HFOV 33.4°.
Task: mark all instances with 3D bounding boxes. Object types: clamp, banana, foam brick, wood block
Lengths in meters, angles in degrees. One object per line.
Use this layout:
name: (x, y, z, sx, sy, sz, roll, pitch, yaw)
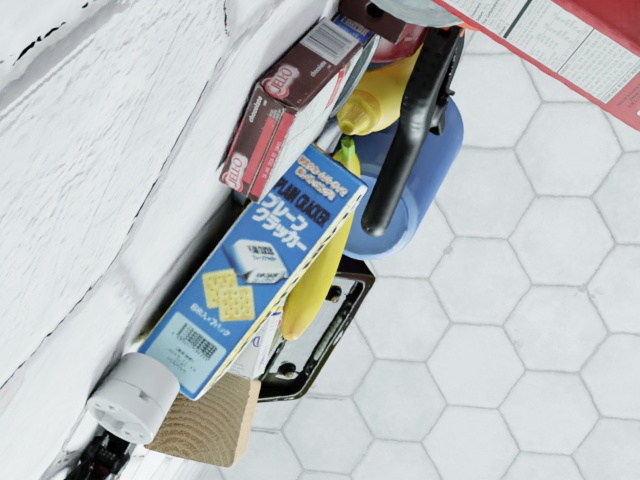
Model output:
clamp: (-0.176, 0.177, 0.905, 0.120, 0.039, 0.171, -51, 178, -16)
clamp: (0.086, -0.108, 0.922, 0.210, 0.036, 0.164, 99, 17, -57)
banana: (0.002, -0.003, 1.005, 0.069, 0.037, 0.198, -7, 114, -67)
foam brick: (0.057, -0.193, 0.780, 0.078, 0.053, 0.051, -62, 174, 36)
wood block: (-0.117, 0.180, 1.119, 0.206, 0.090, 0.091, 93, 9, -81)

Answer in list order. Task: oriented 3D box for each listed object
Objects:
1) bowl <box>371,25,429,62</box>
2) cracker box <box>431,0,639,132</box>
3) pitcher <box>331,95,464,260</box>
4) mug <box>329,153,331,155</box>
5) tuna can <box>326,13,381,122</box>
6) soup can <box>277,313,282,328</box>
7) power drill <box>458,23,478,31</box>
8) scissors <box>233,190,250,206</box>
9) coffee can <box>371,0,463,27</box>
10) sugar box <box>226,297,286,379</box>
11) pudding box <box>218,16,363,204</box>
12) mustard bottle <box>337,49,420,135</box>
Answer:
bowl: (0.078, -0.209, 0.909, 0.162, 0.055, 0.162, -57, 176, -6)
cracker box: (0.120, -0.174, 0.519, 0.164, 0.214, 0.072, -56, 177, -18)
pitcher: (0.070, -0.087, 1.139, 0.145, 0.149, 0.242, -49, -174, 30)
mug: (0.031, -0.058, 1.306, 0.093, 0.081, 0.117, -60, 175, 29)
tuna can: (0.013, -0.135, 0.828, 0.086, 0.034, 0.086, -58, 176, -7)
soup can: (-0.078, 0.078, 1.124, 0.068, 0.068, 0.102, -58, 176, 8)
power drill: (0.141, -0.257, 0.807, 0.185, 0.057, 0.187, 5, -104, 71)
scissors: (-0.023, -0.083, 0.903, 0.096, 0.016, 0.201, -56, 177, 26)
coffee can: (0.085, -0.209, 0.633, 0.140, 0.103, 0.103, -55, 175, -33)
sugar box: (-0.053, 0.041, 1.017, 0.093, 0.048, 0.176, 44, 65, -85)
pudding box: (-0.020, -0.091, 0.740, 0.113, 0.039, 0.090, -51, 172, -47)
mustard bottle: (0.064, -0.154, 1.018, 0.096, 0.058, 0.191, -15, -155, 38)
